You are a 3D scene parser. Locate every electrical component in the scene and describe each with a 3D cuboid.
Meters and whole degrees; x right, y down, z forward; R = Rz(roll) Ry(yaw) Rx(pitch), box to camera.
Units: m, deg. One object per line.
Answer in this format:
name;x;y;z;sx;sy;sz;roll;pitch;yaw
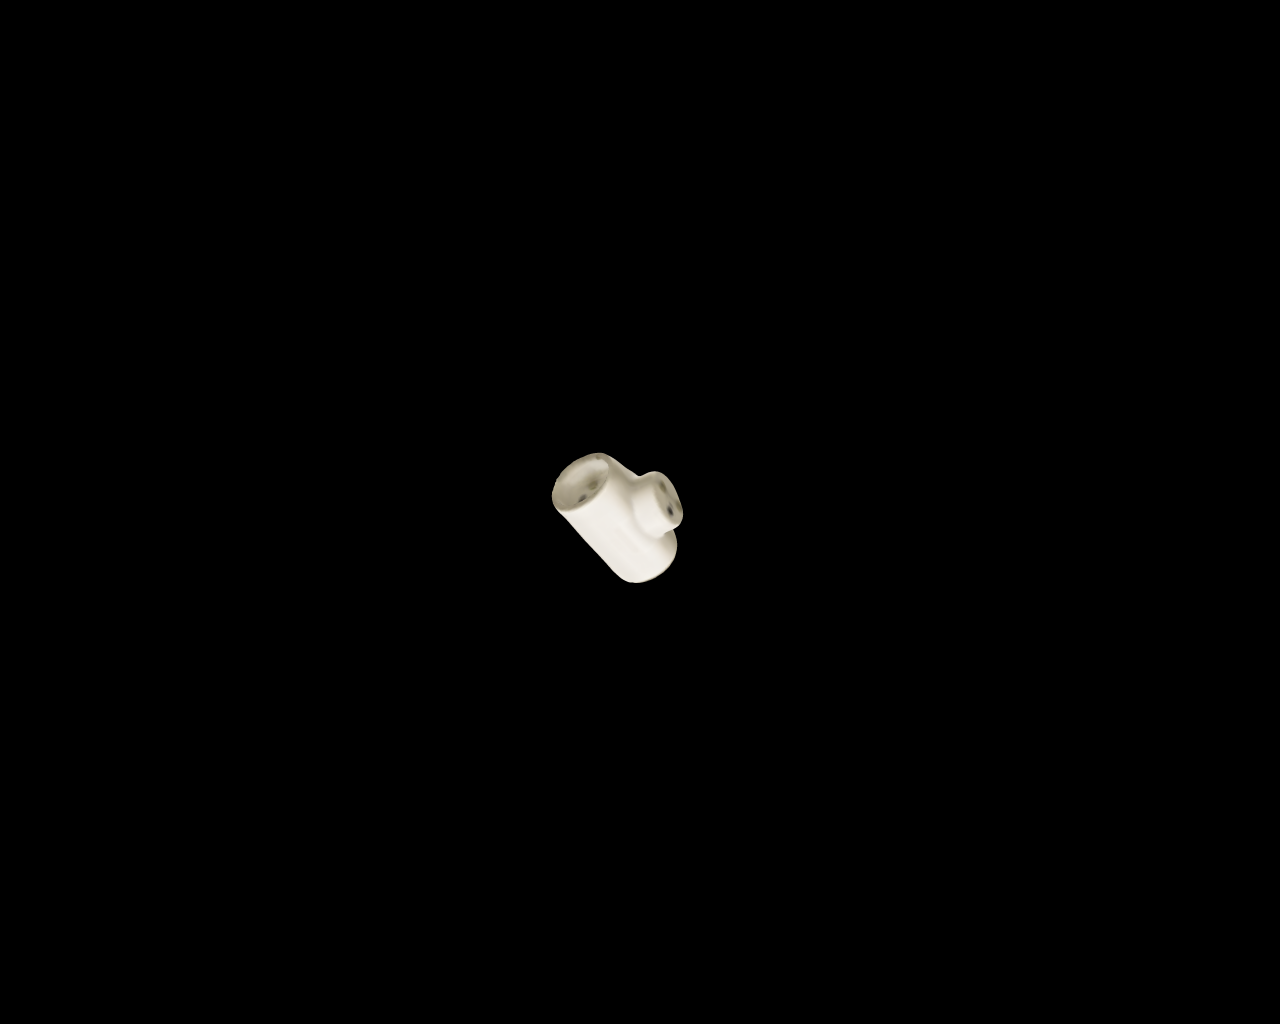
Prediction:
electrical component;0.001;-0.003;0.650;0.079;0.043;0.077;-24;-50;22
